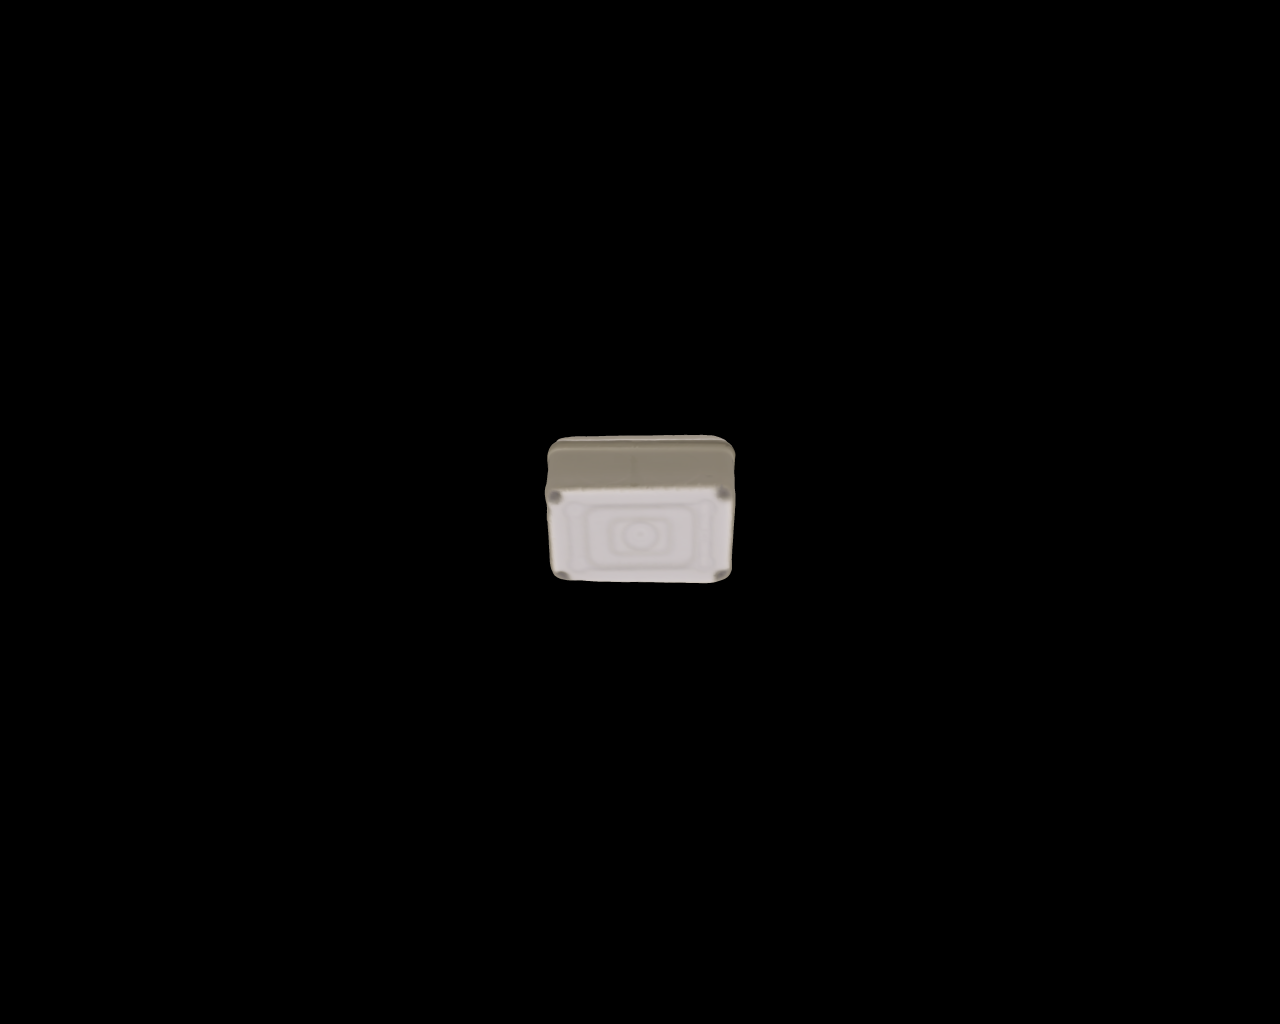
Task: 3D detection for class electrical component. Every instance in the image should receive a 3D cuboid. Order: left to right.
[{"bbox_3d":[0.001,-0.003,0.650,0.113,0.078,0.057,0,37,0],"label":"electrical component"}]
